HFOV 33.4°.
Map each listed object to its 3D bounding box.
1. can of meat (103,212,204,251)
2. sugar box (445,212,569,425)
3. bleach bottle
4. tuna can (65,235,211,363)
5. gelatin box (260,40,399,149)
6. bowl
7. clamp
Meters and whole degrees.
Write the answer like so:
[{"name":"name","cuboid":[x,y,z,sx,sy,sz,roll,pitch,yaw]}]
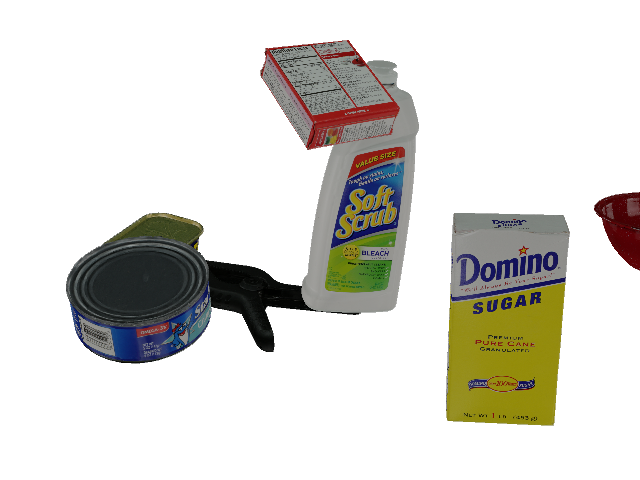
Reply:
[{"name":"can of meat","cuboid":[-0.144,0.035,0.909,0.057,0.084,0.102,15,25,15]},{"name":"sugar box","cuboid":[0.153,0.066,0.886,0.093,0.176,0.048,1,23,6]},{"name":"bleach bottle","cuboid":[0.040,-0.053,1.058,0.102,0.251,0.068,2,24,-7]},{"name":"tuna can","cuboid":[-0.109,0.035,0.651,0.086,0.034,0.086,-1,36,0]},{"name":"gelatin box","cuboid":[0.006,-0.111,0.801,0.073,0.089,0.030,-13,-39,-27]},{"name":"bowl","cuboid":[0.349,-0.002,1.044,0.162,0.055,0.162,0,17,0]},{"name":"clamp","cuboid":[-0.078,0.066,1.210,0.210,0.036,0.164,17,23,30]}]
